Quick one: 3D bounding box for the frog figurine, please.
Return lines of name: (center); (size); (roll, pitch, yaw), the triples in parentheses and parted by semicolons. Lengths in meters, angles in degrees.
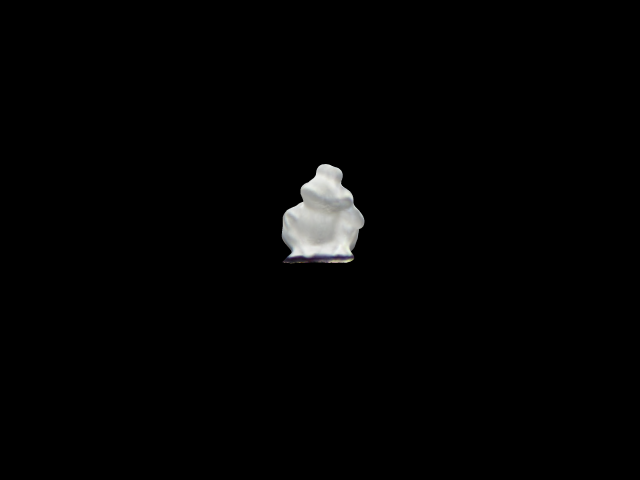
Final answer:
frog figurine: (0.003, -0.043, 0.850); (0.137, 0.160, 0.123); (-1, -1, 28)
